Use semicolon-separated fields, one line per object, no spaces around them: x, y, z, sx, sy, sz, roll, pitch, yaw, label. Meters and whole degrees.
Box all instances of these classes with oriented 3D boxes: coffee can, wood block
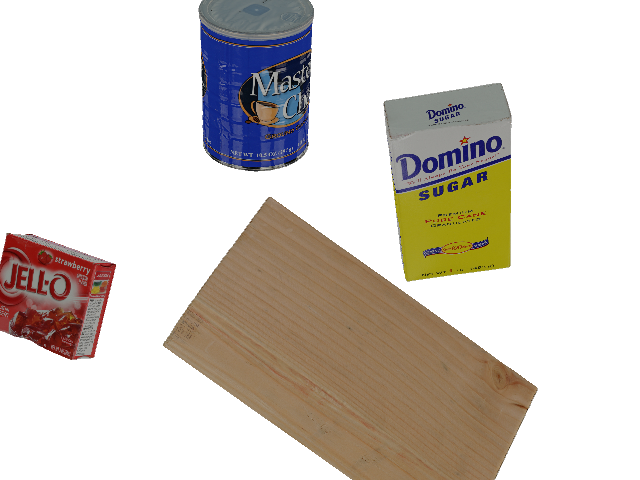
-0.060;-0.150;0.987;0.103;0.140;0.103;2;37;-2;coffee can
0.017;0.079;0.673;0.206;0.090;0.090;35;-31;-3;wood block

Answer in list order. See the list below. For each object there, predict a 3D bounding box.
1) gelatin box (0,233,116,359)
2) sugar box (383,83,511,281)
-0.201;0.040;0.790;0.089;0.073;0.030;17;6;26;gelatin box
0.104;-0.041;0.854;0.093;0.048;0.176;-9;-39;3;sugar box
